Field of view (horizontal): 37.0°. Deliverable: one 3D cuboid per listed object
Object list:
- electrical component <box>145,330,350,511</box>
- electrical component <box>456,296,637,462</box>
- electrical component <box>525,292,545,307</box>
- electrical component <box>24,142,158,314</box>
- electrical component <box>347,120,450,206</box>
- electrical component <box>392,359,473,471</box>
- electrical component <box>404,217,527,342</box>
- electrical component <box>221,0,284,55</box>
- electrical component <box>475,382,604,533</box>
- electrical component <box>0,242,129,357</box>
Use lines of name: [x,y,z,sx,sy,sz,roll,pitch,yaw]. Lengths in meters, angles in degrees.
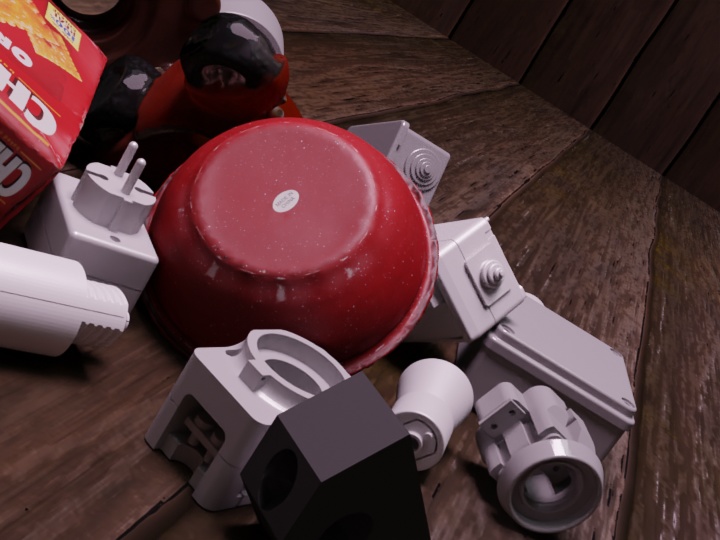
electrical component: [-0.039,0.064,0.478,0.050,0.055,0.089,42,21,29]
electrical component: [0.122,0.070,0.722,0.109,0.056,0.108,31,18,-2]
electrical component: [0.119,0.044,0.804,0.045,0.045,0.055,31,18,-4]
electrical component: [-0.128,-0.028,0.538,0.047,0.076,0.065,20,22,-34]
electrical component: [0.012,-0.057,0.785,0.048,0.099,0.100,28,-9,-26]
electrical component: [0.034,0.080,0.581,0.044,0.044,0.065,33,23,4]
electrical component: [0.053,0.009,0.683,0.096,0.061,0.061,-6,-64,57]
electrical component: [-0.115,-0.175,0.903,0.108,0.108,0.060,23,26,-25]
electrical component: [0.100,0.105,0.589,0.078,0.058,0.057,44,15,-23]
electrical component: [-0.138,0.015,0.466,0.081,0.043,0.043,16,24,-39]
